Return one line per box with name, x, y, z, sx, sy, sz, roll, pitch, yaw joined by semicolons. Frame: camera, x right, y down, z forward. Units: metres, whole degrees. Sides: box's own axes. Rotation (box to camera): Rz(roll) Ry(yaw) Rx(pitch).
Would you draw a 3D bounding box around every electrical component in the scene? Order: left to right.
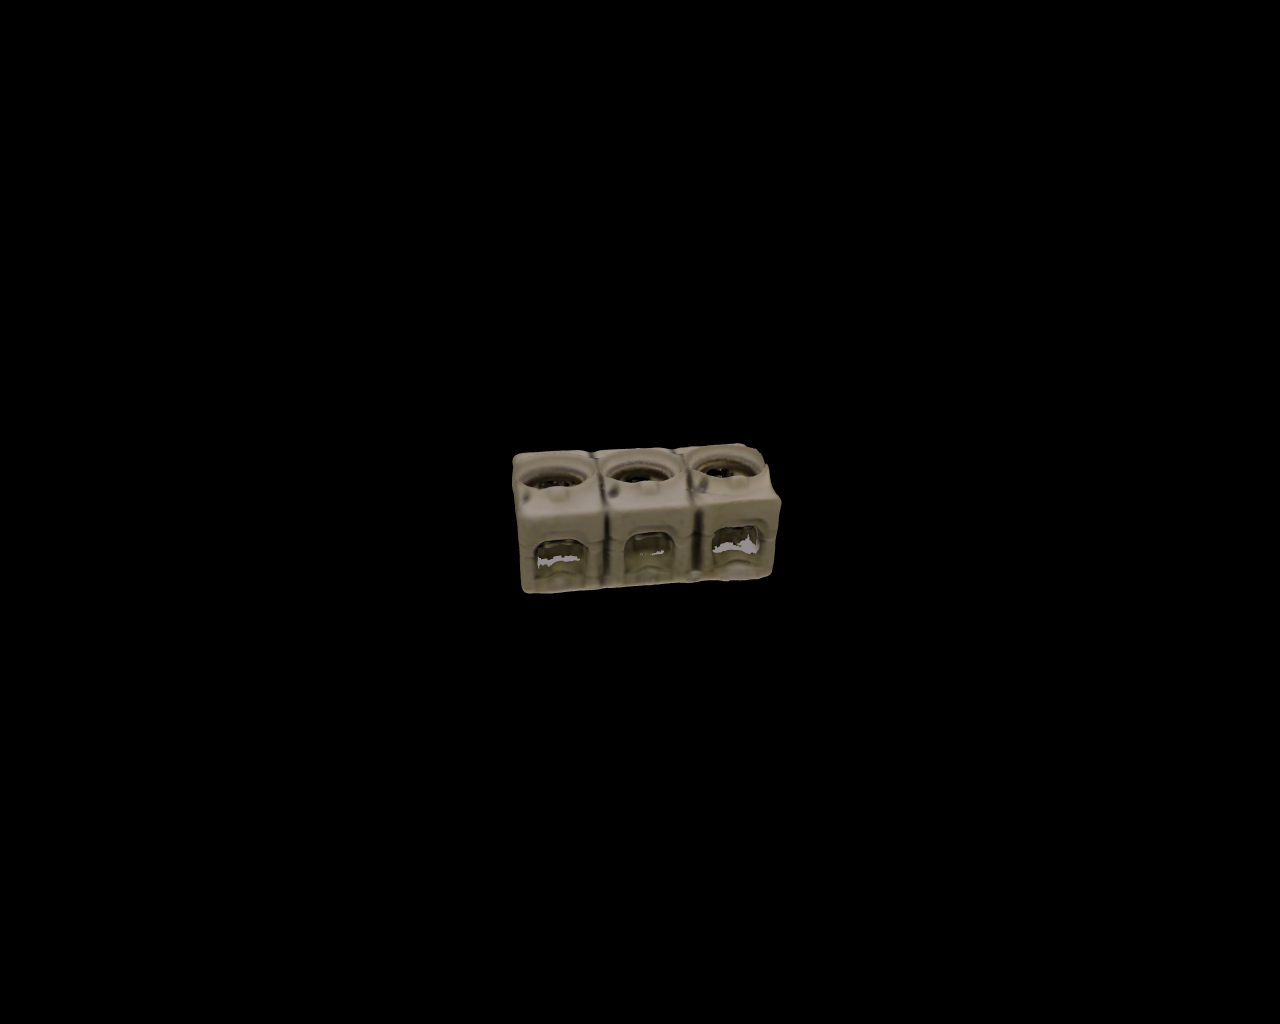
electrical component;0.001;-0.003;0.650;0.150;0.061;0.090;-4;28;-7
